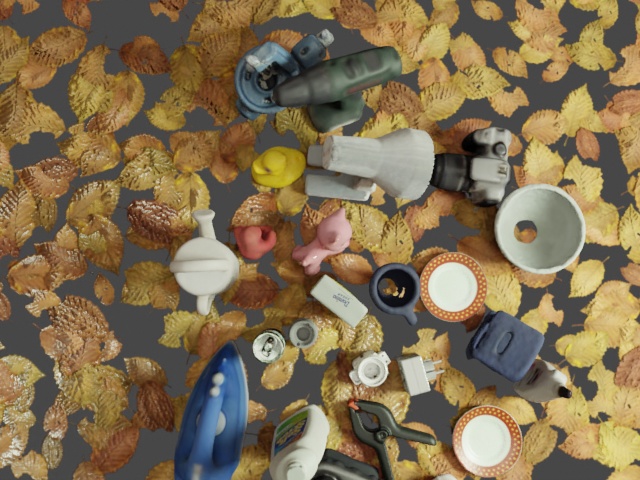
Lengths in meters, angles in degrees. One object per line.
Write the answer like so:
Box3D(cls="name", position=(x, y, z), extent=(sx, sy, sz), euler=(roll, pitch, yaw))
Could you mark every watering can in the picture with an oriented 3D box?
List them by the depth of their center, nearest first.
Box3D(cls="watering can", position=(-0.201, 0.038, 0.979), extent=(0.101, 0.194, 0.173), euler=(-21, 86, -4))

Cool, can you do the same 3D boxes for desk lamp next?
Box3D(cls="desk lamp", position=(0.077, -0.128, 0.994), extent=(0.203, 0.213, 0.118), euler=(4, 85, -2))

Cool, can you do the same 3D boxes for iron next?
Box3D(cls="iron", position=(-0.186, 0.305, 0.984), extent=(0.118, 0.141, 0.258), euler=(10, 85, -1))

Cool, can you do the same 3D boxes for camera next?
Box3D(cls="camera", position=(0.277, -0.141, 1.060), extent=(0.137, 0.100, 0.143), euler=(6, 85, -2))

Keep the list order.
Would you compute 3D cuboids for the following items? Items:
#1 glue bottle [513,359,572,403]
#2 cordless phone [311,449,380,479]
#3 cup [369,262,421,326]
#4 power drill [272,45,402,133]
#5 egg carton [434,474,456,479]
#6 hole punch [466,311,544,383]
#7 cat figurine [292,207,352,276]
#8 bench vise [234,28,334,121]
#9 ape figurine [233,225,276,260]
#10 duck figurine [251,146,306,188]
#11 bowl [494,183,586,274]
Box3D(cls="glue bottle", position=(0.396, 0.253, 0.997), extent=(0.037, 0.173, 0.078), euler=(33, 85, 1))
Box3D(cls="cordless phone", position=(0.046, 0.433, 0.962), extent=(0.147, 0.185, 0.094), euler=(19, 85, 0))
Box3D(cls="cup", position=(0.137, 0.099, 1.038), extent=(0.092, 0.095, 0.118), euler=(-29, 87, -4))
Box3D(cls="power drill", position=(0.027, -0.259, 1.006), extent=(0.229, 0.208, 0.075), euler=(-24, 86, -4))
Box3D(cls="egg carton", position=(0.218, 0.501, 1.021), extent=(0.107, 0.069, 0.150), euler=(-23, 87, -4))
Box3D(cls="hole punch", position=(0.333, 0.192, 1.041), extent=(0.101, 0.091, 0.109), euler=(33, 85, 1))
Box3D(cls="cat figurine", position=(0.009, 0.004, 1.029), extent=(0.128, 0.117, 0.067), euler=(-43, 88, -5))
Box3D(cls="bench vise", position=(-0.073, -0.316, 1.000), extent=(0.121, 0.219, 0.207), euler=(34, 85, 1))
Box3D(cls="ape figurine", position=(-0.122, -0.003, 1.037), extent=(0.078, 0.092, 0.076), euler=(29, 85, 1))
Box3D(cls="duck figurine", position=(-0.077, -0.140, 1.053), extent=(0.104, 0.086, 0.077), euler=(-14, 86, -3))
Box3D(cls="bowl", position=(0.398, -0.018, 1.069), extent=(0.167, 0.074, 0.167), euler=(0, 85, -2))
